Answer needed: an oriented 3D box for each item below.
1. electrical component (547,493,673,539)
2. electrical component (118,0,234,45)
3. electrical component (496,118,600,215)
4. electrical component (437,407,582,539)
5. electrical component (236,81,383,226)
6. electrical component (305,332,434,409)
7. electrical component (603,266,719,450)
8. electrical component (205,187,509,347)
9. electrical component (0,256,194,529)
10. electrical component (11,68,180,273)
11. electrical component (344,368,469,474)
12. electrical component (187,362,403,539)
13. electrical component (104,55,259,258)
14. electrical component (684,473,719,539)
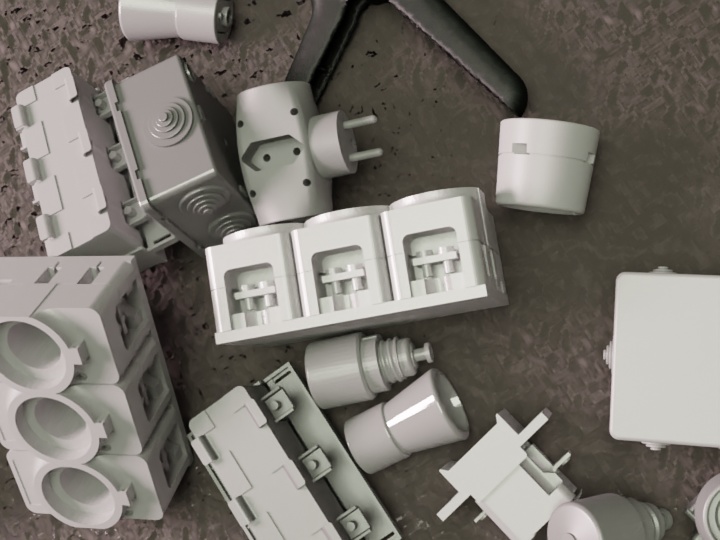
[{"bbox_3d":[0.136,0.138,0.570,0.040,0.078,0.040,5,96,55],"label":"electrical component"},{"bbox_3d":[-0.113,-0.163,0.677,0.065,0.044,0.044,9,88,11],"label":"electrical component"},{"bbox_3d":[0.104,-0.057,0.603,0.055,0.055,0.047,7,91,15],"label":"electrical component"},{"bbox_3d":[0.085,0.117,0.599,0.081,0.042,0.064,-45,78,8],"label":"electrical component"},{"bbox_3d":[-0.026,-0.069,0.616,0.079,0.043,0.077,-10,89,16],"label":"electrical component"},{"bbox_3d":[0.004,0.056,0.627,0.078,0.040,0.040,-13,82,13],"label":"electrical component"},{"bbox_3d":[0.181,0.048,0.575,0.100,0.048,0.099,2,86,15],"label":"electrical component"},{"bbox_3d":[0.000,0.000,0.607,0.150,0.089,0.061,-11,83,14],"label":"electrical component"},{"bbox_3d":[-0.163,0.072,0.619,0.089,0.061,0.150,0,122,15],"label":"electrical component"},{"bbox_3d":[-0.166,-0.057,0.655,0.079,0.063,0.121,-26,65,12],"label":"electrical component"},{"bbox_3d":[0.024,0.090,0.619,0.065,0.044,0.044,-28,79,16],"label":"electrical component"},{"bbox_3d":[-0.043,0.125,0.621,0.079,0.063,0.121,-36,77,9],"label":"electrical component"},{"bbox_3d":[-0.100,-0.066,0.634,0.048,0.099,0.099,-24,67,8],"label":"electrical component"},{"bbox_3d":[0.199,0.126,0.560,0.048,0.055,0.066,45,97,14],"label":"electrical component"}]
